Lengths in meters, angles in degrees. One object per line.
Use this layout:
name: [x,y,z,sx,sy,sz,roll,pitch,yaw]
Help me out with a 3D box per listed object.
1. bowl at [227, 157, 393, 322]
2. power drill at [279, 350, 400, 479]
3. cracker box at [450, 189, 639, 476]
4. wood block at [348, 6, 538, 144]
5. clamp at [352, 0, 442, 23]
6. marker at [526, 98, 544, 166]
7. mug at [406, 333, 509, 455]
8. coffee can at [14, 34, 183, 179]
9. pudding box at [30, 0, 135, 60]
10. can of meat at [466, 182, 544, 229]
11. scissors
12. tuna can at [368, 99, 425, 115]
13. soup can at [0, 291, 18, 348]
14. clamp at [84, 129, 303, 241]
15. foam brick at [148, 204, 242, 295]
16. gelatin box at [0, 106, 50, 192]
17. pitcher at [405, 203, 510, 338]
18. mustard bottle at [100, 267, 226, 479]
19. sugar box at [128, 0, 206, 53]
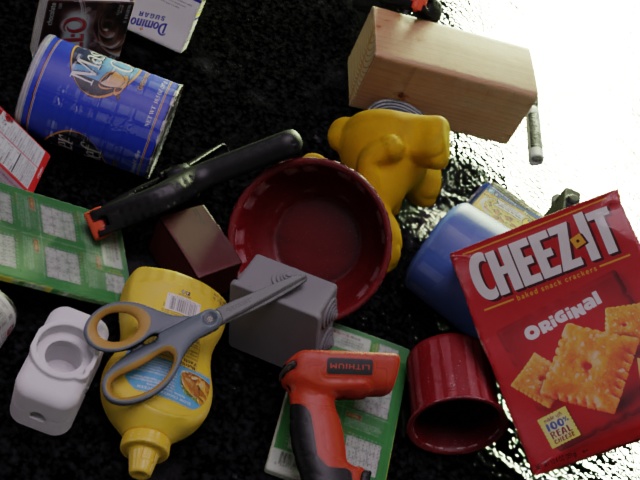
bowl: [-0.007,0.001,1.045,0.162,0.162,0.055,36,5,8]
power drill: [0.037,0.191,0.912,0.184,0.057,0.187,5,63,-16]
cracker box: [0.231,0.083,0.961,0.164,0.072,0.214,-22,78,11]
wood block: [0.146,-0.196,1.285,0.206,0.091,0.090,12,49,-14]
clamp: [0.116,-0.285,1.327,0.120,0.039,0.171,12,7,-16]
marker: [0.268,-0.142,1.341,0.020,0.020,0.121,15,48,-11]
mug: [0.132,0.148,1.004,0.117,0.093,0.081,37,34,-33]
coffee can: [-0.220,-0.132,1.068,0.140,0.103,0.102,20,47,-7]
pudding box: [-0.252,-0.226,1.125,0.089,0.114,0.039,-5,59,-26]
can of meat: [0.196,-0.008,1.173,0.102,0.058,0.083,38,46,9]
scissors: [-0.113,0.059,0.903,0.096,0.016,0.201,45,64,10]
tuna can: [0.088,-0.121,1.237,0.086,0.034,0.086,12,49,-14]
soup can: [-0.302,0.087,0.874,0.068,0.069,0.102,26,47,-1]
clamp: [-0.126,-0.056,1.026,0.209,0.165,0.036,-30,103,-35]
foam brick: [-0.120,0.015,1.023,0.052,0.051,0.078,-18,61,-34]
gelatin box: [-0.302,-0.084,1.006,0.089,0.030,0.073,47,24,-26]
pitcher: [0.216,0.062,1.070,0.243,0.145,0.149,36,50,12]
mustard bottle: [-0.138,0.118,0.923,0.096,0.058,0.191,24,45,-21]
sugar box: [-0.161,-0.309,1.195,0.093,0.176,0.048,25,18,-5]
